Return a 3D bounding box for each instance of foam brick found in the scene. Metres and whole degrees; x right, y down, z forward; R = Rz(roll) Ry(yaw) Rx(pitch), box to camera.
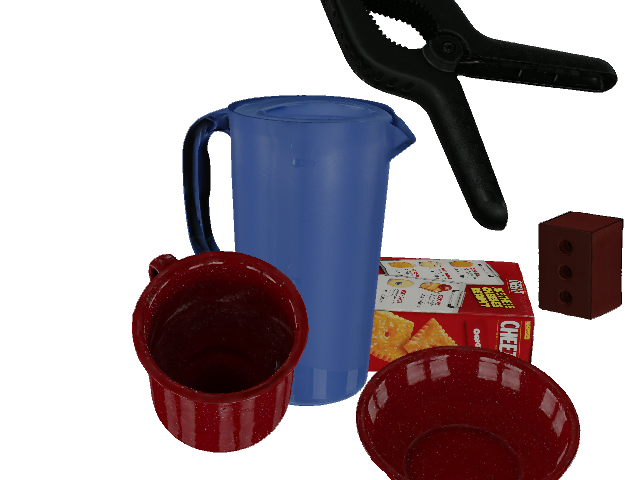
[{"bbox_3d":[0.217,0.020,0.892,0.053,0.078,0.051,11,22,43],"label":"foam brick"}]

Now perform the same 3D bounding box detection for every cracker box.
[{"bbox_3d":[0.094,0.073,1.056,0.214,0.072,0.164,3,17,5],"label":"cracker box"}]

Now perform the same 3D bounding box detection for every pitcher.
[{"bbox_3d":[-0.021,0.004,0.871,0.144,0.243,0.149,-8,19,-31],"label":"pitcher"}]

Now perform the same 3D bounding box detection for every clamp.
[{"bbox_3d":[0.080,-0.110,0.712,0.210,0.164,0.036,32,-30,4],"label":"clamp"}]

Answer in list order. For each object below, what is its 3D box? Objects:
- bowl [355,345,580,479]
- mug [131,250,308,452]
[{"bbox_3d":[0.106,0.149,0.788,0.162,0.055,0.162,-1,36,0],"label":"bowl"},{"bbox_3d":[-0.063,0.058,0.599,0.093,0.117,0.081,-31,-27,-23],"label":"mug"}]
